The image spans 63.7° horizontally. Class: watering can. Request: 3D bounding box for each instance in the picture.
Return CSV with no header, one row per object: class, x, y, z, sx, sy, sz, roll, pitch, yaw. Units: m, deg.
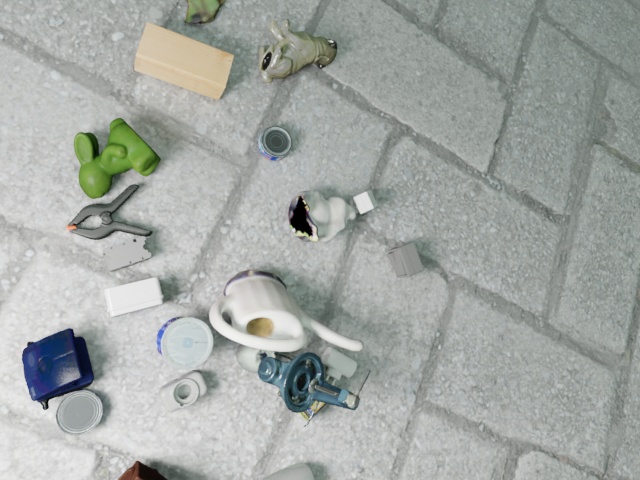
watering can,-0.083,0.170,1.149,0.346,0.102,0.229,12,26,-27

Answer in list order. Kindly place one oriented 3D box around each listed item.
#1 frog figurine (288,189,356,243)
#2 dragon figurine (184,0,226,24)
frog figurine,0.004,-0.065,1.286,0.161,0.138,0.120,-21,-14,-45
dragon figurine,-0.334,-0.650,1.261,0.414,0.241,0.122,-30,10,-23
